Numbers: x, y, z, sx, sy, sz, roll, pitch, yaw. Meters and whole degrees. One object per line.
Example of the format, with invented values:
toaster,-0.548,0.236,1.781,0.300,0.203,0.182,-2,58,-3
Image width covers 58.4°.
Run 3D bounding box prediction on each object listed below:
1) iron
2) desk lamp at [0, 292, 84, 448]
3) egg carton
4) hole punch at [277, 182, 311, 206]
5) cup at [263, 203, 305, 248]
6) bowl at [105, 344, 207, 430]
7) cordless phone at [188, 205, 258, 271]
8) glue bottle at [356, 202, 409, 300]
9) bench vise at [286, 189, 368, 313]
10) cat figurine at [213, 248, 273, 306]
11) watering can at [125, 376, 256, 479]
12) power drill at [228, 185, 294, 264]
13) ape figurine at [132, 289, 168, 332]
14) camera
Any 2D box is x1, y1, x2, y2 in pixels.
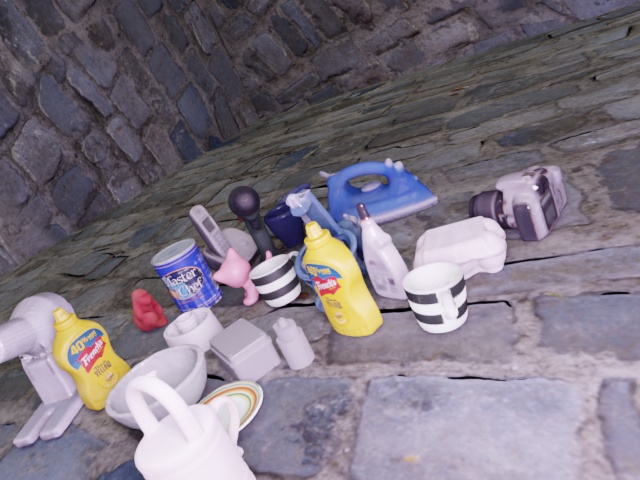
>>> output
iron,0.122,-0.118,1.280,0.257,0.142,0.119,-13,23,28
desk lamp,-0.515,0.224,1.047,0.117,0.214,0.203,-20,21,12
egg carton,0.226,0.018,0.930,0.150,0.069,0.107,-17,22,21
hole punch,-0.072,-0.096,1.516,0.109,0.091,0.100,-36,23,-28
cup,-0.076,-0.035,1.365,0.091,0.095,0.117,-22,20,6
bowl,-0.242,0.242,0.896,0.167,0.075,0.167,-21,20,9
cordless phone,-0.233,-0.016,1.364,0.094,0.185,0.148,-16,22,23
glue bottle,0.096,0.016,0.931,0.037,0.173,0.077,-36,23,-28
bench vise,0.005,-0.005,1.018,0.121,0.220,0.207,-20,21,12
cat figurine,-0.146,0.066,1.161,0.127,0.118,0.067,-23,20,5
watering can,-0.158,0.237,0.639,0.100,0.194,0.173,-16,22,21
power drill,-0.137,-0.029,1.254,0.076,0.209,0.229,-28,21,-8
ape figurine,-0.381,0.149,1.257,0.076,0.092,0.078,-17,21,18
camera,0.333,-0.072,0.986,0.136,0.101,0.143,-4,29,44
